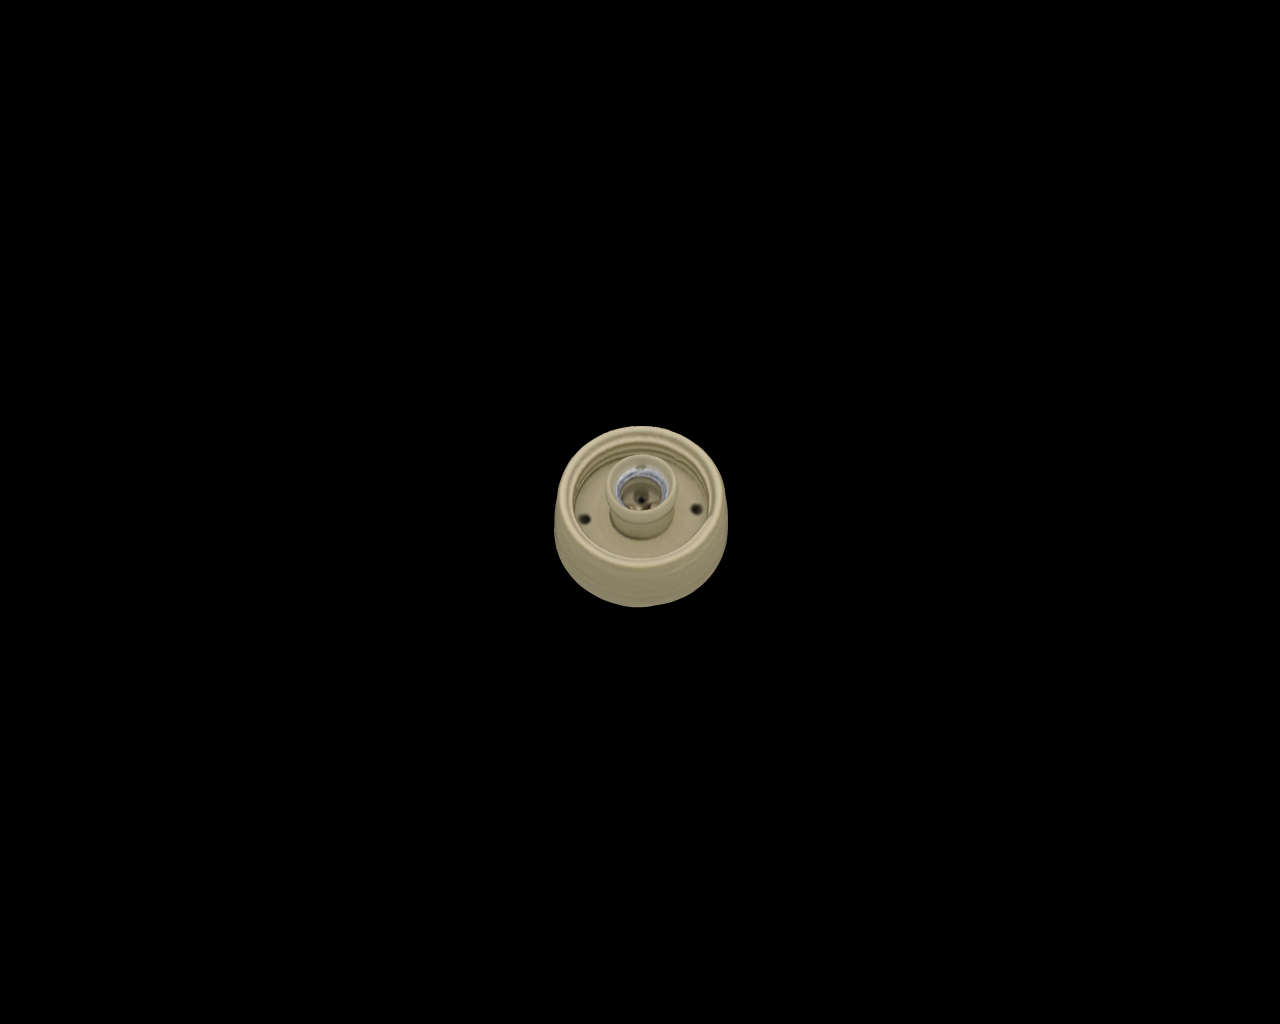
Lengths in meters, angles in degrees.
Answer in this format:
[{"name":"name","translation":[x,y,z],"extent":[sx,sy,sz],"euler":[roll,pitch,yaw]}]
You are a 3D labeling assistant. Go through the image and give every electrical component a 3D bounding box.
[{"name":"electrical component","translation":[0.001,-0.003,0.650],"extent":[0.108,0.108,0.060],"euler":[0,-30,0]}]
